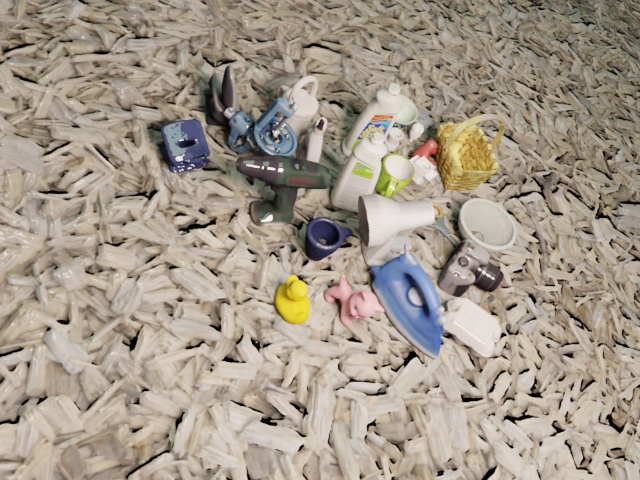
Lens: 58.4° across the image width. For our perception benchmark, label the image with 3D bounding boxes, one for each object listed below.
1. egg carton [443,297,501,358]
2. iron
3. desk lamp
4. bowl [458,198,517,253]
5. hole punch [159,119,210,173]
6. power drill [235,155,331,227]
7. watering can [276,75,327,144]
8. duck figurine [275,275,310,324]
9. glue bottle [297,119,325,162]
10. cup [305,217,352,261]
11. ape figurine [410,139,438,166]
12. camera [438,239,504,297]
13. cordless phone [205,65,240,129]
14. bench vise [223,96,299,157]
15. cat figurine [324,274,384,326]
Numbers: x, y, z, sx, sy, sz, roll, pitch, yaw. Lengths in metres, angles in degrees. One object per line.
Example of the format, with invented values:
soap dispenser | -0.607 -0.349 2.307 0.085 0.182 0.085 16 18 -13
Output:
egg carton | 0.357 0.207 1.365 0.150 0.069 0.107 35 53 5
iron | 0.229 0.137 1.320 0.119 0.141 0.258 -18 66 -29
desk lamp | 0.167 -0.023 1.359 0.204 0.213 0.118 0 58 -20
bowl | 0.438 -0.027 1.547 0.168 0.074 0.167 10 55 -14
hole punch | -0.325 -0.230 1.392 0.109 0.091 0.101 -19 66 -29
power drill | -0.098 -0.118 1.328 0.230 0.208 0.075 -4 59 -22
watering can | -0.049 -0.348 1.508 0.173 0.194 0.101 32 53 3
duck figurine | -0.052 0.127 1.259 0.078 0.086 0.104 -9 61 -25
glue bottle | -0.018 -0.248 1.466 0.037 0.173 0.078 -7 60 -24
cup | 0.012 0.005 1.358 0.118 0.095 0.091 -8 61 -24
ape figurine | 0.305 -0.248 1.634 0.076 0.092 0.078 9 55 -14
camera | 0.390 0.079 1.443 0.137 0.100 0.143 33 53 3
cordless phone | -0.238 -0.393 1.473 0.094 0.185 0.147 -2 59 -21
bench vise | -0.141 -0.277 1.410 0.207 0.219 0.121 15 54 -10
cat figurine | 0.080 0.132 1.283 0.067 0.117 0.127 -28 71 -32
